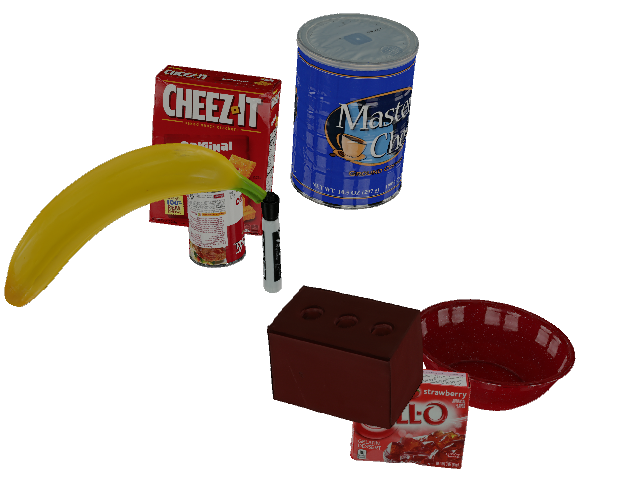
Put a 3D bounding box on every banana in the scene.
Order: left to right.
[{"bbox_3d":[-0.139,-0.019,0.730,0.198,0.069,0.037,-23,10,5],"label":"banana"}]

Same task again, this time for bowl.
[{"bbox_3d":[0.166,0.120,1.057,0.162,0.055,0.162,5,26,-2],"label":"bowl"}]

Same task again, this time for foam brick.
[{"bbox_3d":[0.015,0.067,0.621,0.078,0.051,0.052,11,31,22],"label":"foam brick"}]

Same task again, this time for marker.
[{"bbox_3d":[-0.049,0.002,1.073,0.020,0.121,0.020,0,39,0],"label":"marker"}]

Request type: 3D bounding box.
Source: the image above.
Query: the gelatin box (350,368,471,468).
[{"bbox_3d":[0.070,0.138,0.839,0.089,0.073,0.030,5,20,3],"label":"gelatin box"}]

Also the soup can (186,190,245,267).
[{"bbox_3d":[-0.124,-0.029,1.255,0.068,0.102,0.068,-1,28,0],"label":"soup can"}]

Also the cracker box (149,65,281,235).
[{"bbox_3d":[-0.147,-0.121,1.472,0.164,0.214,0.072,8,22,5],"label":"cracker box"}]

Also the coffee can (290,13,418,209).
[{"bbox_3d":[0.027,-0.113,0.932,0.103,0.140,0.103,3,35,-2],"label":"coffee can"}]
